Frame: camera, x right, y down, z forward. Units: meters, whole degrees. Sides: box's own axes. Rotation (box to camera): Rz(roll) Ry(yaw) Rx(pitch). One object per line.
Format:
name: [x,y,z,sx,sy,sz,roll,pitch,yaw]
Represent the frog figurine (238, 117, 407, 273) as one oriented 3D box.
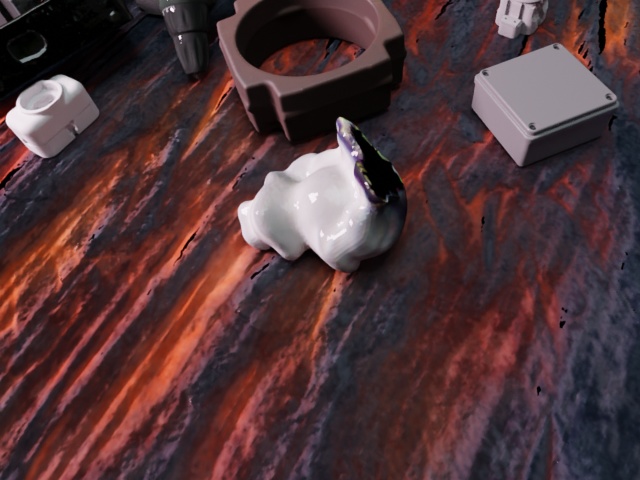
frog figurine: [0.002,-0.026,0.512,0.157,0.122,0.140,-38,63,26]
